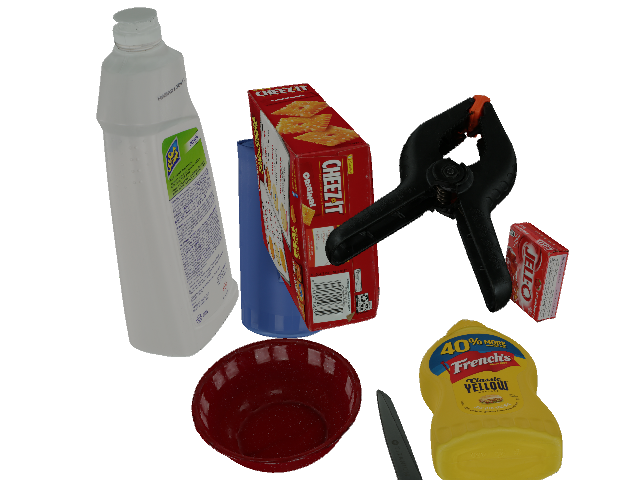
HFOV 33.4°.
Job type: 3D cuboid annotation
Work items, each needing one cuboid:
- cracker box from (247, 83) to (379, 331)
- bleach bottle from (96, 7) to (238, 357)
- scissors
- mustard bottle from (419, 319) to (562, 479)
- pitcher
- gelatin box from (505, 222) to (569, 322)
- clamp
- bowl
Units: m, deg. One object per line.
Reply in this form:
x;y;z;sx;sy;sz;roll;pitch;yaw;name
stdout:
-0.009;-0.039;0.980;0.072;0.164;0.214;-9;24;-11;cracker box
-0.111;-0.043;0.760;0.068;0.251;0.102;7;33;16;bleach bottle
0.074;0.153;0.596;0.096;0.016;0.201;7;32;2;scissors
0.130;0.120;0.867;0.096;0.058;0.191;-6;26;2;mustard bottle
-0.041;-0.004;1.322;0.145;0.243;0.148;12;14;39;pitcher
0.237;0.034;1.190;0.030;0.089;0.073;-9;30;-23;gelatin box
0.074;-0.032;0.710;0.120;0.171;0.039;13;-40;3;clamp
-0.039;0.167;1.017;0.162;0.055;0.162;-5;37;3;bowl
